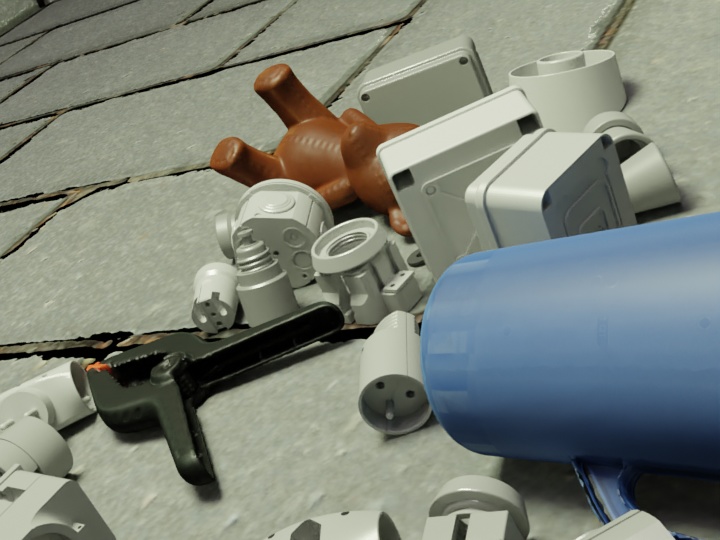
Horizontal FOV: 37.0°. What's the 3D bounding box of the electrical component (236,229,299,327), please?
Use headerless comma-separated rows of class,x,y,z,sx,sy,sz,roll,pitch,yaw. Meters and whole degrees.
electrical component,-0.074,0.008,0.808,0.040,0.078,0.040,-17,14,4

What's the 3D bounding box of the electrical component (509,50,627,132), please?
electrical component,0.174,-0.150,0.914,0.099,0.064,0.099,-12,18,4

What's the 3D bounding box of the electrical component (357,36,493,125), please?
electrical component,0.062,-0.156,0.984,0.113,0.078,0.057,-18,24,16

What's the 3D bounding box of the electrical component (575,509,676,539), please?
electrical component,0.101,0.135,0.405,0.051,0.080,0.080,-25,25,-12

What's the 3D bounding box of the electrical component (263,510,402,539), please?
electrical component,-0.019,0.158,0.508,0.077,0.043,0.079,-20,26,12

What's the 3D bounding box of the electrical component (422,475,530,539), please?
electrical component,0.053,0.129,0.497,0.066,0.048,0.055,-12,36,27

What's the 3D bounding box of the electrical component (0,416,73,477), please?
electrical component,-0.230,0.133,0.735,0.055,0.055,0.047,-4,29,38

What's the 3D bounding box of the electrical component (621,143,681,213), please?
electrical component,0.178,-0.053,0.729,0.065,0.044,0.044,-26,25,12

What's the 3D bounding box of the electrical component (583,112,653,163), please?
electrical component,0.187,-0.087,0.779,0.045,0.045,0.055,-22,26,7

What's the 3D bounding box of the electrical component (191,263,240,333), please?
electrical component,-0.114,0.023,0.854,0.040,0.040,0.046,-19,32,13

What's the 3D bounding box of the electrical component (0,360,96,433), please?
electrical component,-0.243,0.104,0.795,0.077,0.043,0.079,-25,3,2

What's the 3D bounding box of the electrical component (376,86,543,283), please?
electrical component,0.082,-0.053,0.739,0.109,0.108,0.056,-24,29,4

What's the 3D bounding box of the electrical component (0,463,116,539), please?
electrical component,-0.188,0.198,0.514,0.060,0.105,0.186,-1,35,41

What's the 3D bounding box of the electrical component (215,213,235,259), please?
electrical component,-0.099,-0.034,0.946,0.046,0.040,0.040,-14,27,10

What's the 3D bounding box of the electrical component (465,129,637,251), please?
electrical component,0.118,-0.019,0.637,0.057,0.113,0.078,10,43,46

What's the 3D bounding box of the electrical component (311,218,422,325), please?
electrical component,0.000,0.000,0.771,0.078,0.057,0.058,2,37,44

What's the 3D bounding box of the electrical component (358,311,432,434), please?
electrical component,0.022,0.059,0.658,0.043,0.043,0.081,-20,26,12

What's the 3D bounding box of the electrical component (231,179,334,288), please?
electrical component,-0.063,-0.028,0.856,0.080,0.080,0.051,-17,33,18
